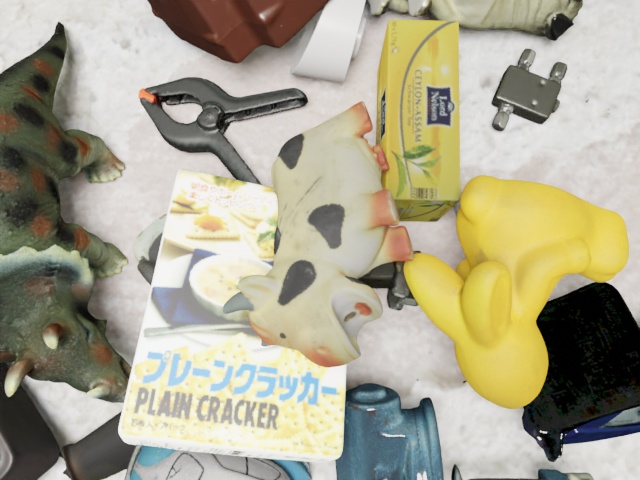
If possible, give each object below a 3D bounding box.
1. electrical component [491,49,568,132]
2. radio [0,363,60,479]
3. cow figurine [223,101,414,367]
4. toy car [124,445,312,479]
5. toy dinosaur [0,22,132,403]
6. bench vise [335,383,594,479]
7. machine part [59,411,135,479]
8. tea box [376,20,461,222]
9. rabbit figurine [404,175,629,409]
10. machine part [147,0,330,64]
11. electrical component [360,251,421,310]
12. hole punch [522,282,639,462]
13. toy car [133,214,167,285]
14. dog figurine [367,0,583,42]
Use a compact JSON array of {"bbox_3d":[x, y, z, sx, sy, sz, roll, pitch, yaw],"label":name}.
[{"bbox_3d":[0.215,-0.149,0.554,0.063,0.021,0.094,25,81,5],"label":"electrical component"},{"bbox_3d":[-0.353,0.148,0.478,0.131,0.073,0.230,-43,71,-5],"label":"radio"},{"bbox_3d":[-0.001,-0.001,0.393,0.127,0.085,0.195,-19,51,16],"label":"cow figurine"},{"bbox_3d":[-0.082,0.213,0.447,0.161,0.103,0.109,23,81,-12],"label":"toy car"},{"bbox_3d":[-0.259,-0.047,0.466,0.131,0.192,0.404,-14,82,-3],"label":"toy dinosaur"},{"bbox_3d":[0.103,0.230,0.447,0.241,0.129,0.223,-4,83,5],"label":"bench vise"},{"bbox_3d":[-0.173,0.179,0.503,0.139,0.039,0.084,-35,89,-6],"label":"machine part"},{"bbox_3d":[0.090,-0.108,0.514,0.068,0.098,0.169,3,79,1],"label":"tea box"},{"bbox_3d":[0.151,0.044,0.421,0.162,0.122,0.173,18,81,-40],"label":"rabbit figurine"},{"bbox_3d":[-0.067,-0.277,0.508,0.201,0.087,0.201,-49,50,-5],"label":"machine part"},{"bbox_3d":[0.067,0.036,0.486,0.078,0.102,0.045,-1,75,-2],"label":"electrical component"},{"bbox_3d":[0.228,0.114,0.469,0.116,0.092,0.142,-27,50,23],"label":"hole punch"},{"bbox_3d":[-0.095,0.058,0.512,0.073,0.056,0.202,-43,83,-12],"label":"toy car"},{"bbox_3d":[0.153,-0.266,0.555,0.190,0.121,0.172,4,37,-31],"label":"dog figurine"}]
